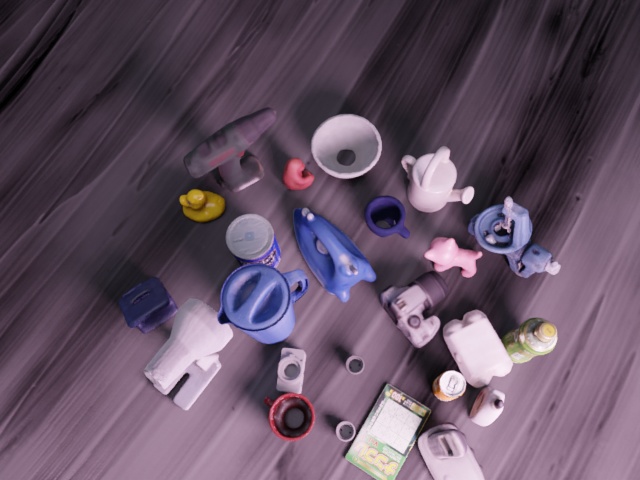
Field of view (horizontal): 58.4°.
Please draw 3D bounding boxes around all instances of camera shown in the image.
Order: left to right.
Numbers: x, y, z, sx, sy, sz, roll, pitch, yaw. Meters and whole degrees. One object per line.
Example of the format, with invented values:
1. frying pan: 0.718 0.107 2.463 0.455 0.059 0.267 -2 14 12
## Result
1. camera: 0.219 0.138 1.238 0.137 0.101 0.143 -35 73 -9

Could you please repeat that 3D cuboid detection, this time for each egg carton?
1. egg carton: 0.332 0.231 1.218 0.107 0.069 0.150 -26 72 -6

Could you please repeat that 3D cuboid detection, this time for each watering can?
1. watering can: 0.261 -0.140 1.281 0.172 0.194 0.101 14 73 8

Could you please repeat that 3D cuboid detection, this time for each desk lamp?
1. desk lamp: -0.267 0.235 1.168 0.117 0.213 0.203 33 76 13

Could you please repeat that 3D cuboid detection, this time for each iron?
1. iron: 0.012 0.005 1.271 0.119 0.141 0.258 -36 73 -9

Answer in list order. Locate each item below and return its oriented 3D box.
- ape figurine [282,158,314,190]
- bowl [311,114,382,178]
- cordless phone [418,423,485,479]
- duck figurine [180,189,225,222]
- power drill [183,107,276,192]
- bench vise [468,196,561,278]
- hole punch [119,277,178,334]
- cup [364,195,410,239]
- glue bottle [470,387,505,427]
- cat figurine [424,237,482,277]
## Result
1. ape figurine: -0.056 -0.163 1.357 0.076 0.092 0.077 -25 72 -5
2. bowl: 0.064 -0.214 1.378 0.167 0.075 0.167 -1 71 2
3. cordless phone: 0.261 0.425 1.095 0.094 0.185 0.147 -29 72 -7
4. duck figurine: -0.279 -0.090 1.346 0.104 0.086 0.077 -2 71 2
5. power drill: -0.192 -0.198 1.313 0.230 0.208 0.075 -30 72 -7
6. bench vise: 0.428 -0.017 1.218 0.207 0.220 0.121 21 74 10
7. hole punch: -0.388 0.141 1.270 0.109 0.091 0.101 -35 73 -9
8. cup: 0.156 -0.035 1.303 0.117 0.095 0.092 42 78 15
9. glue bottle: 0.338 0.326 1.131 0.037 0.173 0.078 23 74 10
10. cat figurine: 0.293 0.030 1.262 0.127 0.118 0.067 8 72 6
